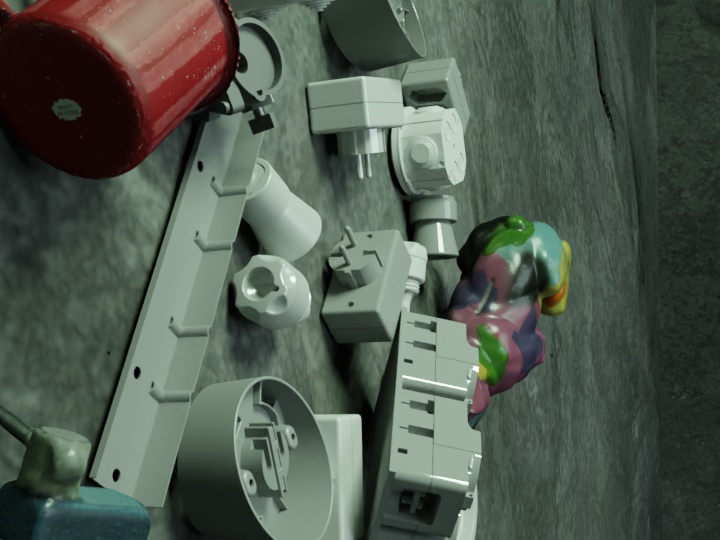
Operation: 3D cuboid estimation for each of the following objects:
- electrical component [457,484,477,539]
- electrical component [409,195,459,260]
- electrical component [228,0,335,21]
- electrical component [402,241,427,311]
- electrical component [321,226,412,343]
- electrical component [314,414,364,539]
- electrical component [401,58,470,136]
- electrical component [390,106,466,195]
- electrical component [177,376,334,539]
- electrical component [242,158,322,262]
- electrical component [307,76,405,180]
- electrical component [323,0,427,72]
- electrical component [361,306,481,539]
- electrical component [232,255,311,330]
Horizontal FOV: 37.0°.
[{"bbox_3d":[0.054,0.193,0.898,0.108,0.060,0.108,-4,90,-68],"label":"electrical component"},{"bbox_3d":[0.068,-0.039,0.989,0.045,0.045,0.055,14,74,-67],"label":"electrical component"},{"bbox_3d":[-0.052,-0.204,0.652,0.048,0.100,0.099,-25,111,-53],"label":"electrical component"},{"bbox_3d":[0.039,0.008,0.925,0.035,0.035,0.061,37,56,-62],"label":"electrical component"},{"bbox_3d":[0.000,0.000,0.812,0.075,0.047,0.083,64,31,-43],"label":"electrical component"},{"bbox_3d":[-0.034,0.139,0.708,0.076,0.047,0.083,11,77,-67],"label":"electrical component"},{"bbox_3d":[0.076,-0.172,1.027,0.076,0.047,0.065,-70,148,-45],"label":"electrical component"},{"bbox_3d":[0.062,-0.110,0.977,0.080,0.051,0.080,-4,90,-68],"label":"electrical component"},{"bbox_3d":[-0.060,0.111,0.625,0.099,0.064,0.099,-4,90,-68],"label":"electrical component"},{"bbox_3d":[-0.058,-0.040,0.686,0.065,0.044,0.044,52,40,-47],"label":"electrical component"},{"bbox_3d":[0.000,-0.108,0.829,0.083,0.047,0.075,-20,106,-67],"label":"electrical component"},{"bbox_3d":[0.015,-0.207,0.849,0.099,0.064,0.099,33,49,-48],"label":"electrical component"},{"bbox_3d":[0.044,0.126,0.781,0.186,0.060,0.105,-82,-176,-58],"label":"electrical component"},{"bbox_3d":[-0.052,0.018,0.688,0.062,0.043,0.043,41,50,-62],"label":"electrical component"}]
